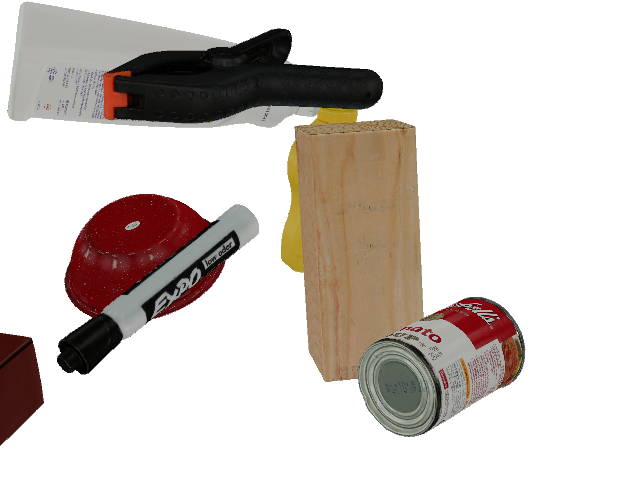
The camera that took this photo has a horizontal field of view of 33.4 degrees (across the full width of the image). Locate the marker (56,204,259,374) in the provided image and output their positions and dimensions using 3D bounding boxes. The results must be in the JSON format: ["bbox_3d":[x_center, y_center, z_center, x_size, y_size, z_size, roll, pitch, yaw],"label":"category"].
[{"bbox_3d":[-0.073,0.021,0.492,0.020,0.020,0.120,0,32,46],"label":"marker"}]

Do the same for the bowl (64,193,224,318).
[{"bbox_3d":[-0.174,0.004,1.026,0.162,0.055,0.162,-6,40,5],"label":"bowl"}]

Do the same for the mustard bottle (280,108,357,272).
[{"bbox_3d":[0.012,-0.064,1.105,0.096,0.192,0.058,-5,21,-24],"label":"mustard bottle"}]

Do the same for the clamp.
[{"bbox_3d":[-0.060,-0.105,0.676,0.171,0.039,0.120,-6,22,-25],"label":"clamp"}]

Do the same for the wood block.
[{"bbox_3d":[0.034,0.005,0.910,0.090,0.206,0.091,-5,11,-8],"label":"wood block"}]

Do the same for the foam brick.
[{"bbox_3d":[-0.225,0.100,0.689,0.053,0.051,0.078,6,29,22],"label":"foam brick"}]

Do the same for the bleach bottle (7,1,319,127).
[{"bbox_3d":[-0.124,-0.130,0.882,0.250,0.068,0.103,7,-30,-17],"label":"bleach bottle"}]

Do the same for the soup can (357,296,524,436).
[{"bbox_3d":[0.081,0.084,0.717,0.069,0.068,0.102,0,13,43],"label":"soup can"}]
